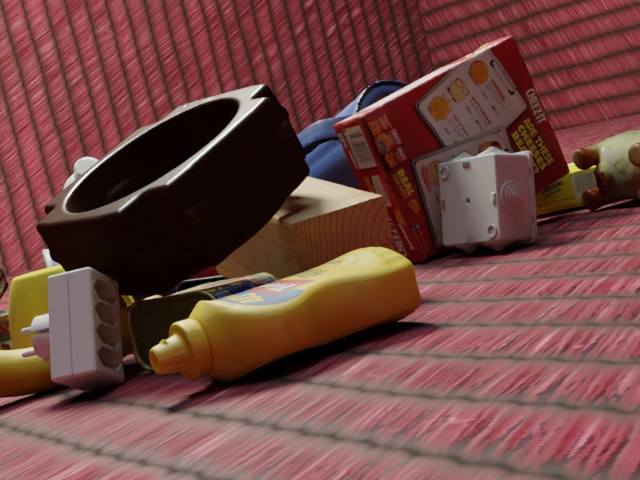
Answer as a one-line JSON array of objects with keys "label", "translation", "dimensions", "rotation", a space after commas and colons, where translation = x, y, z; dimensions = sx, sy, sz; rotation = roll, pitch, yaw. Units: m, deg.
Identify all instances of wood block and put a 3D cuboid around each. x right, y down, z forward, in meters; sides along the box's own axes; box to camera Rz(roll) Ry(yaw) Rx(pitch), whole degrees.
[{"label": "wood block", "translation": [-0.023, 0.000, 0.968], "dimensions": [0.090, 0.090, 0.206], "rotation": [-17, 17, -24]}]

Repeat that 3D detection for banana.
[{"label": "banana", "translation": [-0.217, 0.091, 0.866], "dimensions": [0.197, 0.070, 0.037], "rotation": [-9, 41, -25]}]

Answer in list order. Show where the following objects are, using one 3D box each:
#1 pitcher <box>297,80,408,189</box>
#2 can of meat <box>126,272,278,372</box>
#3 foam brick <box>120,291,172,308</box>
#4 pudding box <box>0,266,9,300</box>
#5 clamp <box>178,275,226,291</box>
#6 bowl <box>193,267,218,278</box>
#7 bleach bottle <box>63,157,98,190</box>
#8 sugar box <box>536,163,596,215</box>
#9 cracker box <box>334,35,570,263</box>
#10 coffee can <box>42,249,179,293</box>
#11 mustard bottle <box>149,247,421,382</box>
[{"label": "pitcher", "translation": [0.025, -0.082, 1.271], "dimensions": [0.243, 0.149, 0.144], "rotation": [-32, 16, 51]}, {"label": "can of meat", "translation": [-0.087, 0.063, 0.844], "dimensions": [0.102, 0.057, 0.083], "rotation": [-11, 4, 37]}, {"label": "foam brick", "translation": [-0.194, 0.070, 1.089], "dimensions": [0.078, 0.053, 0.051], "rotation": [-17, 6, -36]}, {"label": "pudding box", "translation": [-0.369, 0.077, 1.111], "dimensions": [0.113, 0.039, 0.090], "rotation": [-61, 2, -18]}, {"label": "clamp", "translation": [-0.066, 0.048, 1.067], "dimensions": [0.171, 0.039, 0.120], "rotation": [-14, 16, 4]}, {"label": "bowl", "translation": [-0.123, 0.008, 1.357], "dimensions": [0.162, 0.055, 0.162], "rotation": [-23, 15, 6]}, {"label": "bleach bottle", "translation": [-0.242, -0.011, 1.259], "dimensions": [0.102, 0.068, 0.251], "rotation": [-17, -33, -10]}, {"label": "sugar box", "translation": [0.298, -0.067, 1.275], "dimensions": [0.093, 0.048, 0.176], "rotation": [-13, 6, 16]}, {"label": "cracker box", "translation": [0.139, -0.095, 1.124], "dimensions": [0.213, 0.164, 0.072], "rotation": [-30, 12, -24]}, {"label": "coffee can", "translation": [-0.228, 0.043, 1.194], "dimensions": [0.140, 0.103, 0.103], "rotation": [-15, 5, -13]}, {"label": "mustard bottle", "translation": [-0.030, 0.056, 0.747], "dimensions": [0.191, 0.058, 0.096], "rotation": [-18, 9, -30]}]
